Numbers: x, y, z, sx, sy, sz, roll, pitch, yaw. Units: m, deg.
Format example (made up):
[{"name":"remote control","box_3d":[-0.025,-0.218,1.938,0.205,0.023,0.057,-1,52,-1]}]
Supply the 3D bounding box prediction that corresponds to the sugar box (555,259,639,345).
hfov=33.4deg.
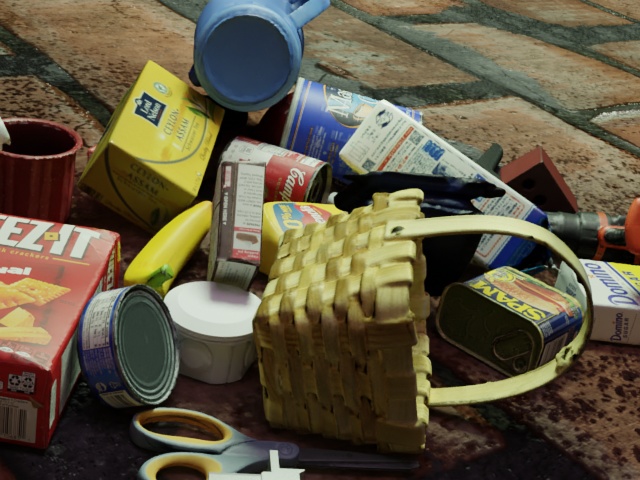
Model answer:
[{"name":"sugar box","box_3d":[0.319,0.062,1.005,0.176,0.048,0.093,9,26,-8]}]

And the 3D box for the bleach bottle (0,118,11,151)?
[{"name":"bleach bottle","box_3d":[-0.360,-0.038,0.825,0.250,0.068,0.103,-26,30,-22]}]

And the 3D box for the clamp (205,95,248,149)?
[{"name":"clamp","box_3d":[-0.129,-0.141,1.242,0.120,0.039,0.171,26,30,26]}]

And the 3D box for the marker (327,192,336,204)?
[{"name":"marker","box_3d":[0.057,-0.017,1.091,0.121,0.020,0.020,29,32,33]}]

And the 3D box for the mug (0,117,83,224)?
[{"name":"mug","box_3d":[-0.274,-0.054,0.965,0.093,0.081,0.117,26,30,28]}]

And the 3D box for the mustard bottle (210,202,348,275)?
[{"name":"mustard bottle","box_3d":[-0.006,0.001,0.987,0.191,0.058,0.096,2,35,-18]}]

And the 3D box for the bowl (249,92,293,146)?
[{"name":"bowl","box_3d":[-0.001,-0.136,1.266,0.162,0.055,0.162,8,26,-4]}]

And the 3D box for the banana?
[{"name":"banana","box_3d":[-0.129,0.018,0.904,0.070,0.037,0.197,-30,14,13]}]

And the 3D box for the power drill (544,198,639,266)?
[{"name":"power drill","box_3d":[0.305,-0.006,1.041,0.184,0.057,0.188,5,-2,-3]}]

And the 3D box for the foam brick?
[{"name":"foam brick","box_3d":[0.236,-0.051,1.149,0.078,0.053,0.051,52,23,-14]}]

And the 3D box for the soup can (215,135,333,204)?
[{"name":"soup can","box_3d":[-0.047,-0.061,1.083,0.102,0.068,0.068,19,27,17]}]

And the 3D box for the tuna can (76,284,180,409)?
[{"name":"tuna can","box_3d":[-0.135,0.076,0.754,0.034,0.086,0.086,-11,20,20]}]

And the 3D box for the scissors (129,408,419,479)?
[{"name":"scissors","box_3d":[-0.035,0.156,0.716,0.202,0.016,0.096,13,28,3]}]

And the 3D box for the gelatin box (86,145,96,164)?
[{"name":"gelatin box","box_3d":[-0.191,-0.086,1.117,0.073,0.030,0.089,20,28,13]}]

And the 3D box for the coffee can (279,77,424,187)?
[{"name":"coffee can","box_3d":[0.030,-0.108,1.155,0.140,0.103,0.102,15,26,-2]}]

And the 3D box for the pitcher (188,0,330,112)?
[{"name":"pitcher","box_3d":[-0.070,-0.215,1.169,0.145,0.149,0.243,13,14,-7]}]

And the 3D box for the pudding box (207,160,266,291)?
[{"name":"pudding box","box_3d":[-0.071,-0.005,0.881,0.039,0.114,0.090,4,70,-8]}]

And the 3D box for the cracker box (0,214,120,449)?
[{"name":"cracker box","box_3d":[-0.248,0.051,0.778,0.164,0.072,0.213,10,26,-2]}]

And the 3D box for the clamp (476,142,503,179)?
[{"name":"clamp","box_3d":[0.177,-0.072,1.227,0.164,0.036,0.210,2,30,-25]}]

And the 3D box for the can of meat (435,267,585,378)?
[{"name":"can of meat","box_3d":[0.166,0.068,0.923,0.102,0.057,0.083,29,29,32]}]
